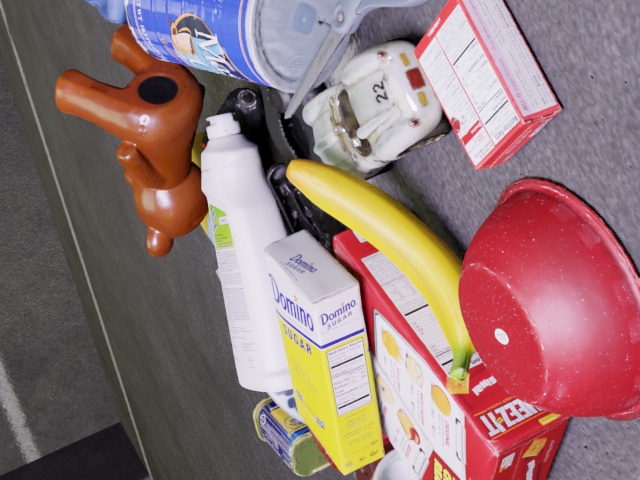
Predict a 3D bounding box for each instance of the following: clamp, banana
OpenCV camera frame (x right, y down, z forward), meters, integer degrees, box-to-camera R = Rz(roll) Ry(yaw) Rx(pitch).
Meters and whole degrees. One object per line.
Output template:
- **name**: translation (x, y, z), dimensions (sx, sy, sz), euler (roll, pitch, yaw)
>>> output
- **clamp**: translation (-0.006, 0.001, 0.947), dimensions (0.171, 0.039, 0.120), euler (86, 161, -75)
- **clamp**: translation (-0.031, -0.131, 0.910), dimensions (0.165, 0.036, 0.210), euler (19, 131, 55)
- **banana**: translation (0.057, 0.008, 0.744), dimensions (0.198, 0.069, 0.037), euler (49, 122, 21)

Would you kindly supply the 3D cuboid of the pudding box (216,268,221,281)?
- **pudding box**: translation (-0.086, 0.061, 1.294), dimensions (0.090, 0.039, 0.114), euler (65, 163, 5)

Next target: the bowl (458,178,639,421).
- **bowl**: translation (0.132, 0.047, 0.650), dimensions (0.162, 0.055, 0.162), euler (55, 158, 33)

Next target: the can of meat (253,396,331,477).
- **can of meat**: translation (-0.006, 0.196, 1.134), dimensions (0.084, 0.102, 0.057), euler (36, 144, 54)

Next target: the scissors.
- **scissors**: translation (0.029, -0.136, 0.668), dimensions (0.096, 0.016, 0.202), euler (52, 134, 38)

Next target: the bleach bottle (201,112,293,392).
- **bleach bottle**: translation (-0.060, 0.008, 0.973), dimensions (0.103, 0.068, 0.251), euler (-8, 95, 64)

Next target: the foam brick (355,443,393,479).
- **foam brick**: translation (0.070, 0.233, 1.040), dimensions (0.053, 0.051, 0.078), euler (3, 115, 69)

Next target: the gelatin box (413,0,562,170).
- **gelatin box**: translation (0.097, -0.094, 0.623), dimensions (0.089, 0.030, 0.073), euler (64, 160, 11)

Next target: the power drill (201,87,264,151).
- **power drill**: translation (-0.058, -0.043, 1.073), dimensions (0.188, 0.057, 0.185), euler (65, 161, 13)

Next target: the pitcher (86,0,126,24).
- **pitcher**: translation (-0.154, -0.315, 0.934), dimensions (0.149, 0.144, 0.243), euler (54, 157, 1)

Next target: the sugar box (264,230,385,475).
- **sugar box**: translation (0.004, 0.089, 0.836), dimensions (0.093, 0.048, 0.176), euler (45, 154, 52)

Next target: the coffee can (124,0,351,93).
- **coffee can**: translation (-0.060, -0.170, 0.780), dimensions (0.141, 0.102, 0.103), euler (20, 133, 40)

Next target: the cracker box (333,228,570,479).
- **cracker box**: translation (0.089, 0.106, 0.814), dimensions (0.214, 0.072, 0.164), euler (54, 158, 33)

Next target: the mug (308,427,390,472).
- **mug**: translation (0.035, 0.165, 1.010), dimensions (0.093, 0.081, 0.117), euler (56, 158, 31)

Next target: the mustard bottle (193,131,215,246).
- **mustard bottle**: translation (-0.104, -0.027, 1.210), dimensions (0.192, 0.058, 0.096), euler (57, 153, 28)
